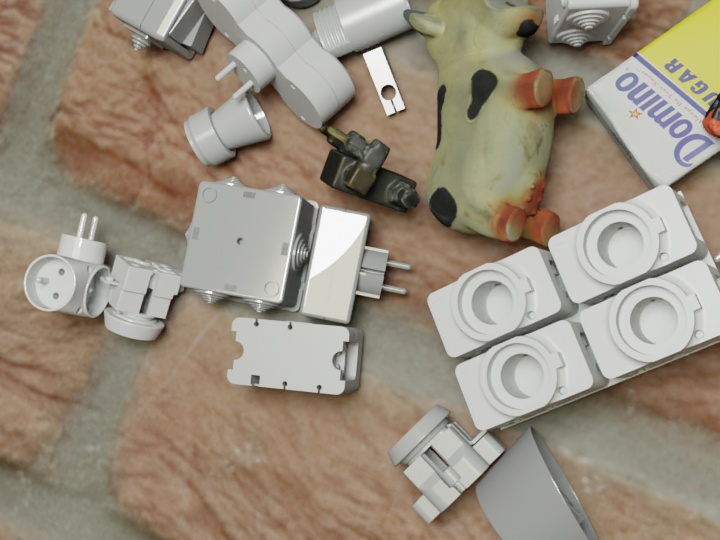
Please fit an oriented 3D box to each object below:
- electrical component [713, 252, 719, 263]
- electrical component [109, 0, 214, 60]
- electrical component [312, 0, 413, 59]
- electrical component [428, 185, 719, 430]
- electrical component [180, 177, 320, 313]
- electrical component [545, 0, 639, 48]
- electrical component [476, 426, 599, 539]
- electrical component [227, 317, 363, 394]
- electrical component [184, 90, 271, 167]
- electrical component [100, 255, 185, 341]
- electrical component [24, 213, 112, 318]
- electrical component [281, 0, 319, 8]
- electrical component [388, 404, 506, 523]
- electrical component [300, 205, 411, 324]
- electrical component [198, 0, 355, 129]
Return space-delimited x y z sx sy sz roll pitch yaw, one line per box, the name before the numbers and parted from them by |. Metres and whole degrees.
electrical component | 0.284 -0.026 0.750 0.079 0.043 0.077 -44 78 6
electrical component | -0.147 -0.212 0.852 0.061 0.062 0.096 31 93 13
electrical component | -0.002 -0.191 0.827 0.081 0.043 0.043 -21 82 10
electrical component | 0.151 0.029 0.742 0.186 0.060 0.105 -26 75 22
electrical component | -0.086 -0.019 0.832 0.100 0.048 0.099 10 86 12
electrical component | 0.161 -0.214 0.765 0.048 0.099 0.099 -3 85 0
electrical component | 0.129 0.165 0.744 0.064 0.099 0.099 -44 78 12
electrical component | -0.047 0.064 0.812 0.089 0.056 0.050 4 87 13
electrical component | -0.104 -0.111 0.844 0.055 0.045 0.045 -26 81 10
electrical component | -0.173 0.023 0.845 0.048 0.066 0.055 29 104 58
electrical component | -0.221 -0.005 0.845 0.044 0.077 0.079 13 89 14
electrical component | -0.052 -0.232 0.835 0.045 0.055 0.045 -1 86 13
electrical component | 0.058 0.136 0.783 0.078 0.058 0.057 -45 81 6
electrical component | 0.000 0.000 0.812 0.076 0.047 0.083 11 88 0
electrical component | -0.076 -0.160 0.814 0.074 0.052 0.138 -44 95 -14
